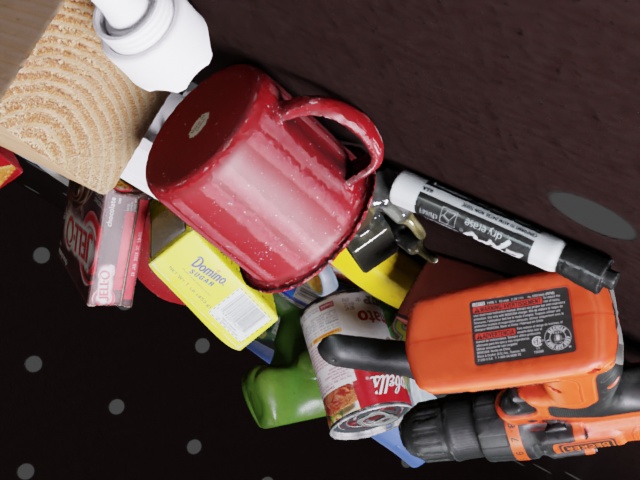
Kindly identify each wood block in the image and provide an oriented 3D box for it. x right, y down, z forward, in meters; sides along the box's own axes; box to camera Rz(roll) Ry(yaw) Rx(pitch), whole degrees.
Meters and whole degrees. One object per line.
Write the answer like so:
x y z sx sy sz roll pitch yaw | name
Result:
-0.184 -0.110 0.578 0.206 0.091 0.090 23 170 35 | wood block

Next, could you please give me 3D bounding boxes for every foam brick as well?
0.101 0.049 0.703 0.053 0.051 0.078 34 171 -37 | foam brick

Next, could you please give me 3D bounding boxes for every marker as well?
0.091 -0.004 0.530 0.121 0.020 0.020 25 171 23 | marker

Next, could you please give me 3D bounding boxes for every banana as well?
0.044 0.013 0.750 0.070 0.037 0.197 -10 146 46 | banana

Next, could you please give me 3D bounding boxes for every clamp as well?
0.090 0.078 0.805 0.171 0.120 0.039 25 136 -2 | clamp

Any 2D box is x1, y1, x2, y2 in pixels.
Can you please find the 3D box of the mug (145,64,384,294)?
-0.024 -0.037 0.527 0.117 0.093 0.081 -20 133 37 | mug

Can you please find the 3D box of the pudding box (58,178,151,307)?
-0.164 -0.011 0.801 0.039 0.090 0.114 6 -164 -25 | pudding box

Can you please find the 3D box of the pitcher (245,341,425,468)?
0.043 0.121 1.141 0.243 0.149 0.145 33 -173 -3 | pitcher

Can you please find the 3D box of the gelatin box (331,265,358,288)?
-0.006 0.001 0.850 0.089 0.030 0.073 27 171 15 | gelatin box

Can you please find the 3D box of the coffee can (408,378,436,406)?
0.127 0.124 0.896 0.103 0.103 0.140 28 172 11 | coffee can

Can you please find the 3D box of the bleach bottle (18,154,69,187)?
-0.251 -0.094 1.002 0.102 0.068 0.251 36 172 -25 | bleach bottle

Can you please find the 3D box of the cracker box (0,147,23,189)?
-0.380 -0.132 1.018 0.164 0.072 0.214 52 174 7 | cracker box

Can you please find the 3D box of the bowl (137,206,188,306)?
-0.125 -0.001 0.893 0.162 0.055 0.162 51 -166 -18 | bowl

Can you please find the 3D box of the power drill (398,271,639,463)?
0.112 0.082 0.609 0.185 0.057 0.187 -14 153 18 | power drill

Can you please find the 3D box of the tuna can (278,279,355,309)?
0.000 0.034 0.921 0.086 0.034 0.086 22 -165 -7 | tuna can

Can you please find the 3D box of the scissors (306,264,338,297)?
-0.031 -0.011 0.739 0.096 0.016 0.202 65 168 -9 | scissors

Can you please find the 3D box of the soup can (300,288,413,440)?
0.028 0.098 0.841 0.068 0.068 0.102 43 -153 -60 | soup can

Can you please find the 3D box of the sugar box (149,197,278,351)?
-0.081 0.000 0.788 0.093 0.048 0.176 49 -169 -24 | sugar box
